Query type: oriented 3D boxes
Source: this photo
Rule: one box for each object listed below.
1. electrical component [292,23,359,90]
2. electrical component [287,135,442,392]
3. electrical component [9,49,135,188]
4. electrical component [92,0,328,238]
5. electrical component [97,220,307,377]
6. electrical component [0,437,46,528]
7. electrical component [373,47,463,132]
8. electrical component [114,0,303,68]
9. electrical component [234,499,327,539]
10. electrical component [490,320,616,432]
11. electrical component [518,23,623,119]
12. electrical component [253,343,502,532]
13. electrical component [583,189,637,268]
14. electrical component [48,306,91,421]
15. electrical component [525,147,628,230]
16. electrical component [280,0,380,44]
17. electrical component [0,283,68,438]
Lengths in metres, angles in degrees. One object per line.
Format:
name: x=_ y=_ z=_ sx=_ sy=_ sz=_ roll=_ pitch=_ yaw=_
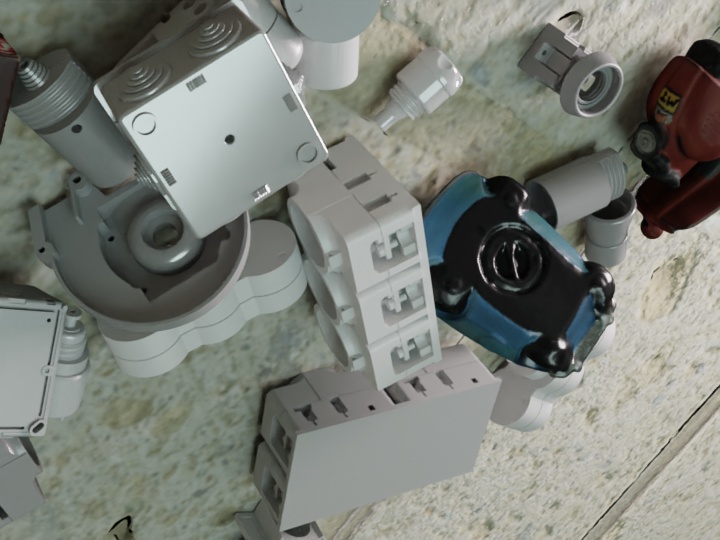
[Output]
electrical component: x=-0.020 y=-0.142 z=0.631 sx=0.040 sy=0.040 sz=0.078 roll=-18 pitch=133 yaw=-23
electrical component: x=0.000 y=0.000 z=0.731 sx=0.062 sy=0.089 sz=0.150 roll=-27 pitch=137 yaw=-15
electrical component: x=-0.155 y=-0.085 z=0.581 sx=0.043 sy=0.043 sz=0.081 roll=-41 pitch=138 yaw=1
electrical component: x=-0.074 y=-0.076 z=0.554 sx=0.100 sy=0.048 sz=0.099 roll=-33 pitch=129 yaw=-5
electrical component: x=-0.104 y=0.006 z=0.689 sx=0.138 sy=0.052 sz=0.073 roll=-28 pitch=137 yaw=-14
electrical component: x=-0.242 y=0.120 z=0.688 sx=0.056 sy=0.050 sz=0.089 roll=-29 pitch=137 yaw=-13
electrical component: x=0.035 y=-0.114 z=0.700 sx=0.061 sy=0.035 sz=0.035 roll=-41 pitch=138 yaw=5
electrical component: x=-0.082 y=-0.112 z=0.596 sx=0.095 sy=0.053 sz=0.059 roll=-43 pitch=129 yaw=3
electrical component: x=-0.072 y=0.232 z=0.915 sx=0.081 sy=0.042 sz=0.063 roll=11 pitch=122 yaw=-41
electrical component: x=0.155 y=0.078 z=0.938 sx=0.074 sy=0.052 sz=0.138 roll=23 pitch=110 yaw=-45
electrical component: x=0.149 y=-0.136 z=0.747 sx=0.066 sy=0.055 sz=0.048 roll=19 pitch=112 yaw=-44
electrical component: x=0.011 y=0.129 z=0.872 sx=0.186 sy=0.060 sz=0.105 roll=-11 pitch=131 yaw=-29
electrical component: x=0.204 y=-0.033 z=0.887 sx=0.044 sy=0.044 sz=0.065 roll=-28 pitch=141 yaw=-13
electrical component: x=-0.190 y=0.057 z=0.680 sx=0.040 sy=0.040 sz=0.078 roll=1 pitch=124 yaw=-36
electrical component: x=0.174 y=-0.065 z=0.835 sx=0.081 sy=0.043 sz=0.043 roll=-24 pitch=136 yaw=-17
electrical component: x=-0.006 y=-0.186 z=0.554 sx=0.052 sy=0.073 sz=0.138 roll=8 pitch=109 yaw=-13
electrical component: x=-0.217 y=0.056 z=0.625 sx=0.062 sy=0.061 sz=0.096 roll=7 pitch=97 yaw=-40
